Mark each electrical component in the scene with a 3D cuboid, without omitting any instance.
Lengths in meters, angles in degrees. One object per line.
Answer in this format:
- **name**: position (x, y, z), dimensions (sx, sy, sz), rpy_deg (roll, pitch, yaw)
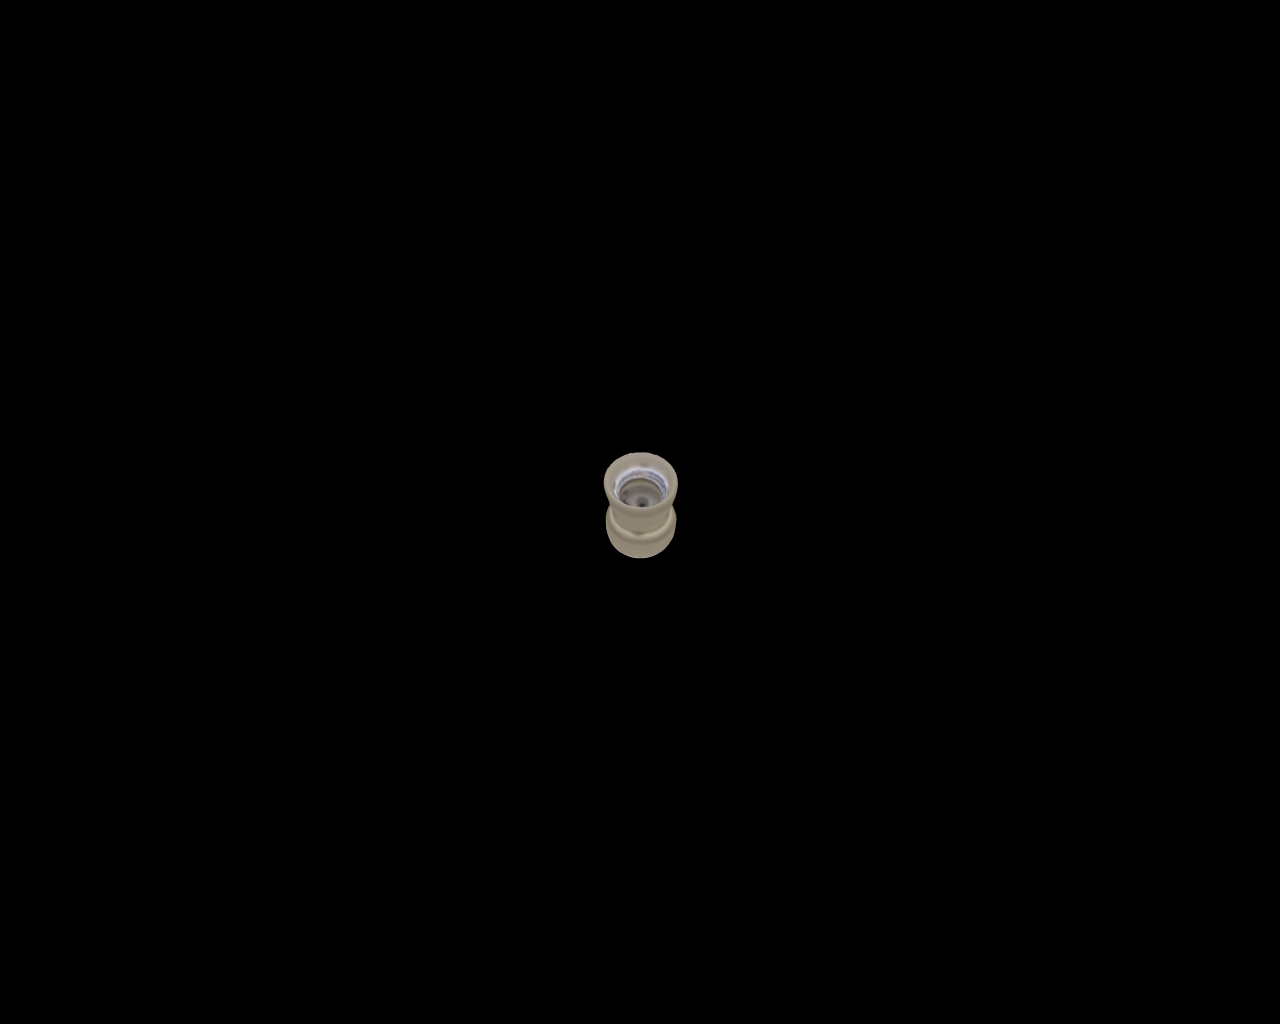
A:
- **electrical component**: position (0.001, -0.003, 0.650), dimensions (0.045, 0.045, 0.055), rpy_deg (0, -37, 0)
